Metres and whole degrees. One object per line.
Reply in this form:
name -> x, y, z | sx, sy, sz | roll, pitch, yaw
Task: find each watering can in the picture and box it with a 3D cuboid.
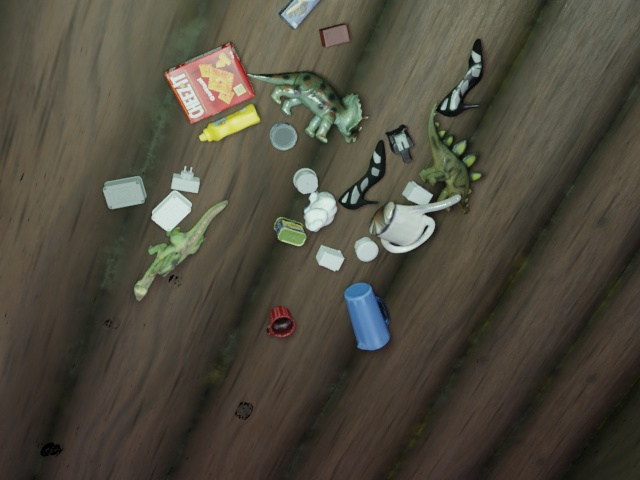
watering can -> 0.316, -0.075, 1.816 | 0.223, 0.106, 0.340 | 19, 132, -21

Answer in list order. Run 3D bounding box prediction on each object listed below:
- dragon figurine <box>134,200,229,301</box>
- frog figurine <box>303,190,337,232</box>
dragon figurine -> -0.447, 0.038, 1.639 | 0.408, 0.247, 0.121 | -42, 112, 10
frog figurine -> 0.005, -0.087, 1.732 | 0.122, 0.162, 0.136 | 28, 106, -24
